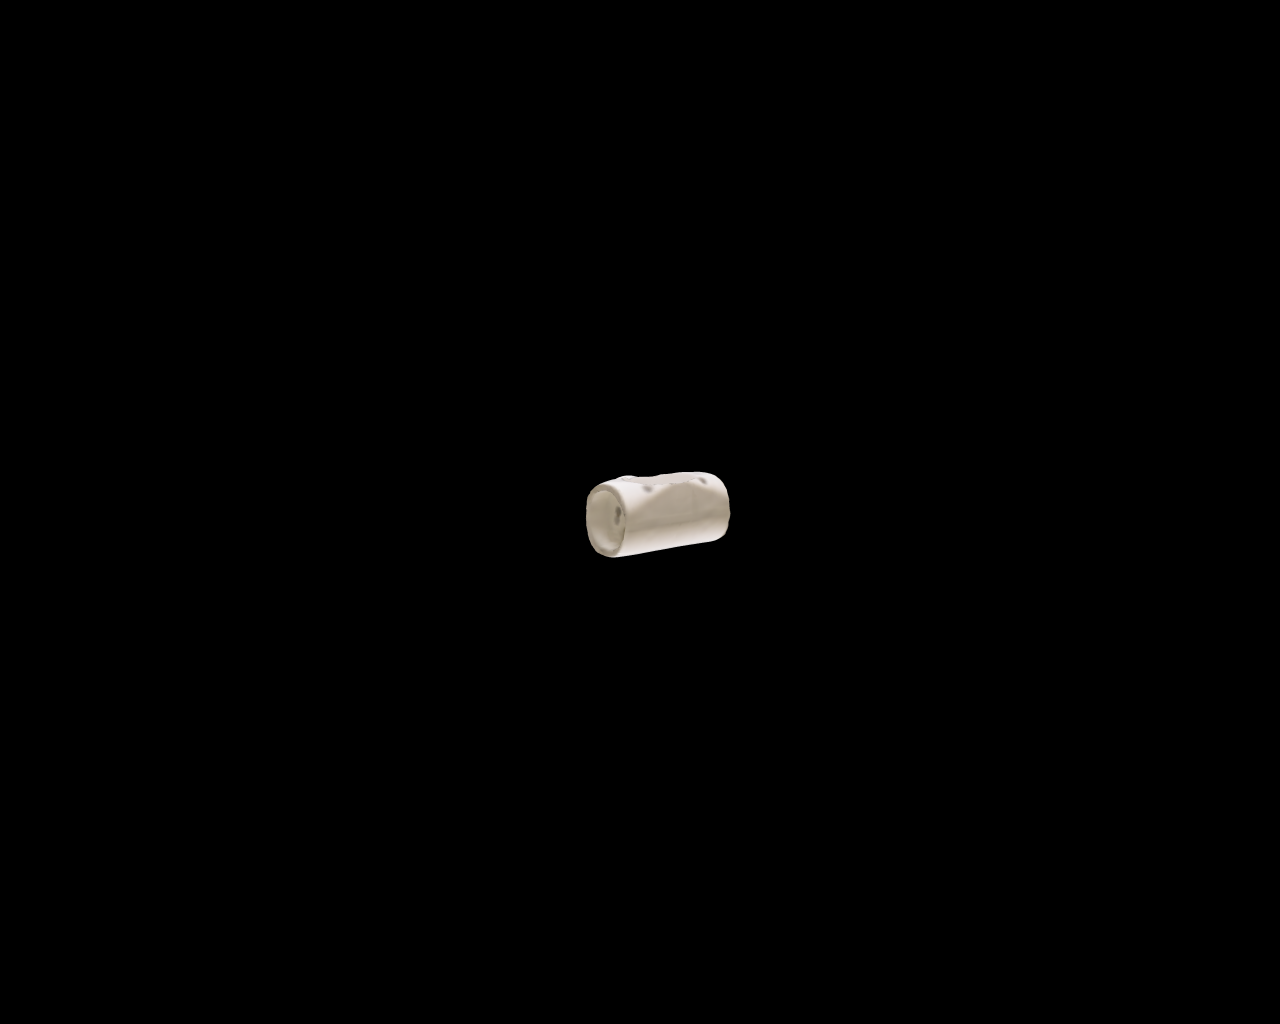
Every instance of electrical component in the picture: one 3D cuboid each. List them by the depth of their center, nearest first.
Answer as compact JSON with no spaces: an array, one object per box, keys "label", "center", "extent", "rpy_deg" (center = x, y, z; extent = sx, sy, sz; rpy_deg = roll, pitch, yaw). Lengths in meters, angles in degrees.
[{"label":"electrical component","center":[0.001,-0.003,0.650],"extent":[0.077,0.044,0.079],"rpy_deg":[-8,14,-35]}]
